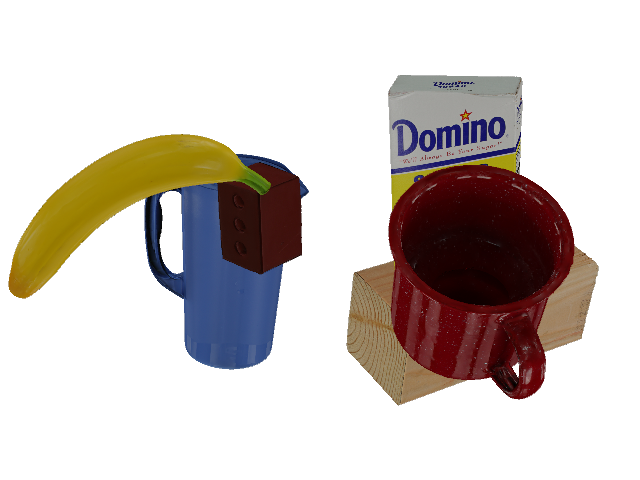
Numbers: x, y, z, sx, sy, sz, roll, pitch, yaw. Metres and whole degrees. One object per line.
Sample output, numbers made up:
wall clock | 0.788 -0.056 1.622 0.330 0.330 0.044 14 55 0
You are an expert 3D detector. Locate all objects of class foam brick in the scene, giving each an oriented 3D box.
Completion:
foam brick | -0.052 -0.020 0.926 0.053 0.078 0.051 21 33 41

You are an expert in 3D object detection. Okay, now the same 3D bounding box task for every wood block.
wood block | 0.136 0.060 0.963 0.205 0.090 0.091 -15 38 -26

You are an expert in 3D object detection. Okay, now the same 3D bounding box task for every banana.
banana | -0.136 -0.025 0.729 0.198 0.069 0.037 -23 10 6

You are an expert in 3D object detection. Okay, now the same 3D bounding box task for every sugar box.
sugar box | 0.100 -0.032 0.788 0.093 0.176 0.048 3 28 16

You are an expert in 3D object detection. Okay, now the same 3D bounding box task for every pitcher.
pitcher | -0.115 0.026 1.270 0.149 0.243 0.144 21 27 32

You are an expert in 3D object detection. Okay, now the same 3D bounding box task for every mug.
mug | 0.084 0.030 0.557 0.093 0.117 0.081 -19 -34 -14
